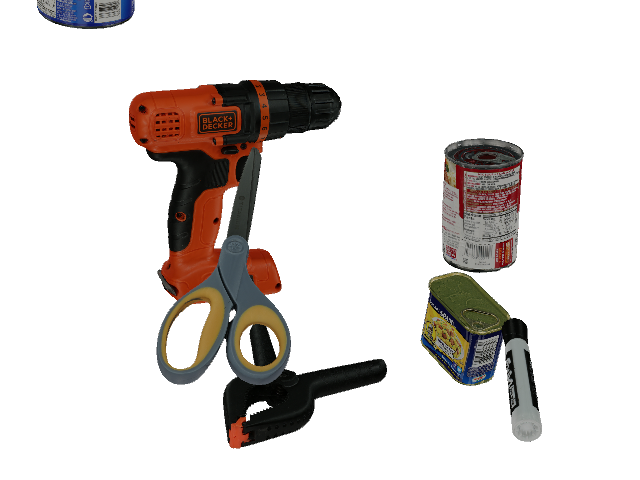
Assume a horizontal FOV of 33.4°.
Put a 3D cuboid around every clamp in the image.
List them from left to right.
[{"bbox_3d":[-0.030,0.154,1.114,0.165,0.036,0.209,12,26,15],"label":"clamp"}]

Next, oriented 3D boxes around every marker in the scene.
[{"bbox_3d":[0.137,0.091,0.730,0.020,0.020,0.121,0,30,6],"label":"marker"}]

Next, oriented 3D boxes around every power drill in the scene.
[{"bbox_3d":[-0.071,-0.045,0.919,0.184,0.188,0.057,-6,21,-20],"label":"power drill"}]

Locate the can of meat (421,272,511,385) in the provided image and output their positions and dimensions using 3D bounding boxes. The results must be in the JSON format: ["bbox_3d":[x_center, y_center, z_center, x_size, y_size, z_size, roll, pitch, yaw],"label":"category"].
[{"bbox_3d":[0.158,0.099,1.184,0.057,0.084,0.102,-13,40,-26],"label":"can of meat"}]

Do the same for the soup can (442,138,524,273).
[{"bbox_3d":[0.142,-0.031,0.941,0.068,0.102,0.068,-1,25,0],"label":"soup can"}]

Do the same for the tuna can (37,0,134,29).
[{"bbox_3d":[-0.205,-0.216,0.934,0.086,0.034,0.086,5,33,-4],"label":"tuna can"}]

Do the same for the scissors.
[{"bbox_3d":[-0.044,0.020,0.738,0.096,0.201,0.016,21,-35,9],"label":"scissors"}]
